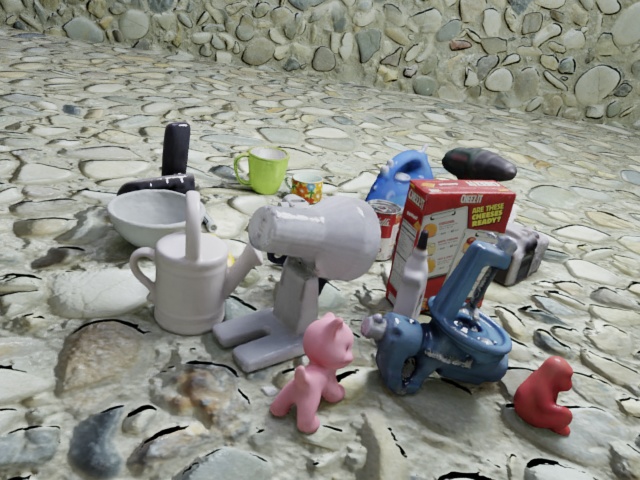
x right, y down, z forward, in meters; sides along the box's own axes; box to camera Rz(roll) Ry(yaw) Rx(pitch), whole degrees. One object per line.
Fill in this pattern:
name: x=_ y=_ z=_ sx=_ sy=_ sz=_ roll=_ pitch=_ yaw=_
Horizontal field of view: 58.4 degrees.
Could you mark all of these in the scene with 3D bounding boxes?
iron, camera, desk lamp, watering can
iron: x=0.183 y=-0.144 z=1.341 sx=0.118 sy=0.141 sz=0.259 roll=24 pitch=29 yaw=30
camera: x=0.358 y=0.007 z=1.125 sx=0.136 sy=0.101 sz=0.144 roll=29 pitch=31 yaw=36
desk lamp: x=-0.029 y=0.046 z=0.778 sx=0.204 sy=0.213 sz=0.117 roll=-13 pitch=32 yaw=-38
watering can: x=-0.171 y=0.024 z=0.800 sx=0.173 sy=0.194 sz=0.100 roll=-8 pitch=29 yaw=-31

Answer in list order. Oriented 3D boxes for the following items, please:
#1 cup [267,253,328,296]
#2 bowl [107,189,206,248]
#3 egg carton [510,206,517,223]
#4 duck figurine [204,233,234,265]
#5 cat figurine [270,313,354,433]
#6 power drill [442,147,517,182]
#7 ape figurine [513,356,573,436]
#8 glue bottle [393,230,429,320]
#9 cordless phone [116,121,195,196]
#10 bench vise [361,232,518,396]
cup: x=-0.030 y=0.047 z=0.916 sx=0.118 sy=0.095 sz=0.091 roll=-1 pitch=26 yaw=-20
bowl: x=-0.288 y=-0.027 z=1.013 sx=0.167 sy=0.075 sz=0.167 roll=7 pitch=25 yaw=-3
egg carton: x=0.375 y=-0.065 z=1.323 sx=0.150 sy=0.069 sz=0.107 roll=19 pitch=27 yaw=22
duck figurine: x=-0.181 y=0.030 z=0.915 sx=0.077 sy=0.086 sz=0.105 roll=28 pitch=31 yaw=36
cat figurine: x=-0.001 y=0.145 z=0.689 sx=0.067 sy=0.118 sz=0.128 roll=19 pitch=27 yaw=21
power drill: x=0.319 y=-0.095 z=1.202 sx=0.076 sy=0.208 sz=0.229 roll=0 pitch=26 yaw=-18
ape figurine: x=0.290 y=0.189 z=0.723 sx=0.076 sy=0.092 sz=0.078 roll=17 pitch=26 yaw=17
glue bottle: x=0.136 y=0.065 z=0.841 sx=0.037 sy=0.173 sz=0.078 roll=16 pitch=26 yaw=15
cordless phone: x=-0.316 y=-0.141 z=1.116 sx=0.148 sy=0.185 sz=0.093 roll=-16 pitch=34 yaw=-42
bench vise: x=0.166 y=0.098 z=0.724 sx=0.208 sy=0.220 sz=0.121 roll=-6 pitch=29 yaw=-29
